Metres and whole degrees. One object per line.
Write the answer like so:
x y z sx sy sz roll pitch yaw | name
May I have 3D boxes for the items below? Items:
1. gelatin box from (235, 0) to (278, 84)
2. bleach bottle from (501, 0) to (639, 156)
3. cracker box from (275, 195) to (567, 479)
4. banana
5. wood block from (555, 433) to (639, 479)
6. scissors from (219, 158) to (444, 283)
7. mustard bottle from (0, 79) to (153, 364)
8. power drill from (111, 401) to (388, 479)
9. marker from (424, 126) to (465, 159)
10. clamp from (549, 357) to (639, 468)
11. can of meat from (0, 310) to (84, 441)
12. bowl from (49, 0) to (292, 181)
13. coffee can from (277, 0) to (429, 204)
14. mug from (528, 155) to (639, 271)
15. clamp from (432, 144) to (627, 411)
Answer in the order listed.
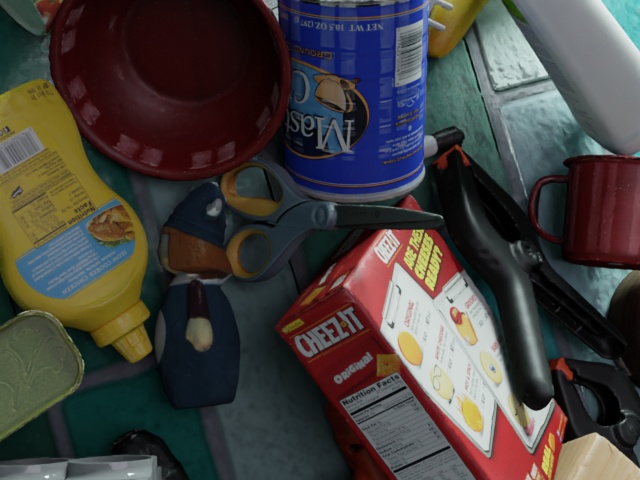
-0.047 -0.145 0.782 0.073 0.030 0.089 -31 95 -23 | gelatin box
0.174 -0.179 0.806 0.068 0.102 0.250 -40 117 6 | bleach bottle
0.078 0.096 0.739 0.213 0.072 0.164 53 29 -7 | cracker box
0.153 -0.216 0.867 0.197 0.037 0.069 -30 95 -22 | banana
0.161 0.249 0.754 0.091 0.090 0.205 42 57 -2 | wood block
-0.005 0.001 0.707 0.016 0.202 0.096 2 107 -44 | scissors
-0.169 -0.002 0.700 0.096 0.058 0.191 -35 97 -24 | mustard bottle
-0.030 0.175 0.737 0.187 0.057 0.184 -32 94 -20 | power drill
0.060 -0.065 0.821 0.121 0.020 0.020 -19 91 -23 | marker
0.238 0.164 0.851 0.171 0.039 0.120 34 60 -9 | clamp
-0.205 0.090 0.660 0.102 0.084 0.057 -34 97 -22 | can of meat
-0.096 -0.123 0.720 0.162 0.162 0.055 36 28 -14 | bowl
0.023 -0.109 0.735 0.102 0.103 0.140 -14 121 -23 | coffee can
0.225 -0.021 0.851 0.117 0.093 0.081 6 86 8 | mug
0.144 0.025 0.800 0.210 0.036 0.164 56 33 6 | clamp
